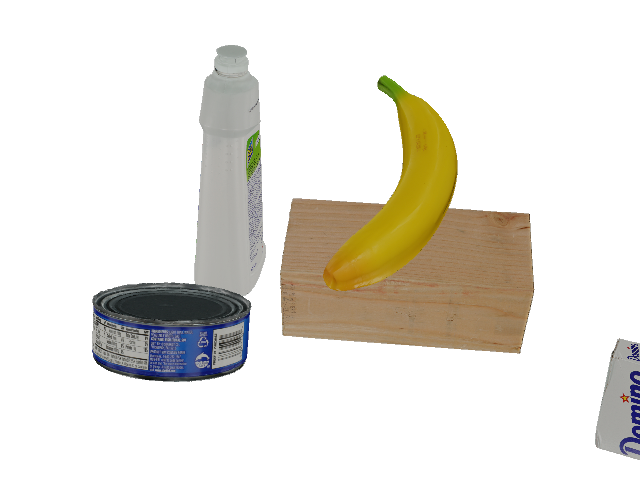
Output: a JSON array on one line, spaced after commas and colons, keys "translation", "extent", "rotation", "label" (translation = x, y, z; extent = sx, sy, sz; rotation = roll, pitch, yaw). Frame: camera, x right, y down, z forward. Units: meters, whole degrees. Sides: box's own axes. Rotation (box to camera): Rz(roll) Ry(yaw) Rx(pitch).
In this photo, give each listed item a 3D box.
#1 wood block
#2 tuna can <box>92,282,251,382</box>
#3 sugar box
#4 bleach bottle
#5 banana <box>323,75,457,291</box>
[{"translation": [0.073, 0.031, 0.924], "extent": [0.206, 0.090, 0.090], "rotation": [4, -43, 4], "label": "wood block"}, {"translation": [-0.081, 0.049, 0.583], "extent": [0.086, 0.034, 0.086], "rotation": [4, 10, -1], "label": "tuna can"}, {"translation": [0.323, 0.150, 0.883], "extent": [0.176, 0.093, 0.048], "rotation": [12, 24, 19], "label": "sugar box"}, {"translation": [-0.087, -0.072, 1.043], "extent": [0.068, 0.251, 0.102], "rotation": [7, 33, 4], "label": "bleach bottle"}, {"translation": [0.054, -0.034, 0.712], "extent": [0.069, 0.197, 0.037], "rotation": [11, -43, 6], "label": "banana"}]
